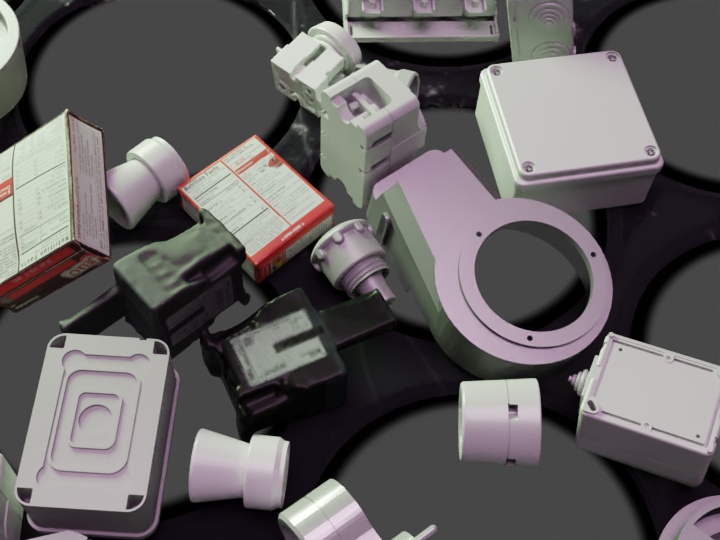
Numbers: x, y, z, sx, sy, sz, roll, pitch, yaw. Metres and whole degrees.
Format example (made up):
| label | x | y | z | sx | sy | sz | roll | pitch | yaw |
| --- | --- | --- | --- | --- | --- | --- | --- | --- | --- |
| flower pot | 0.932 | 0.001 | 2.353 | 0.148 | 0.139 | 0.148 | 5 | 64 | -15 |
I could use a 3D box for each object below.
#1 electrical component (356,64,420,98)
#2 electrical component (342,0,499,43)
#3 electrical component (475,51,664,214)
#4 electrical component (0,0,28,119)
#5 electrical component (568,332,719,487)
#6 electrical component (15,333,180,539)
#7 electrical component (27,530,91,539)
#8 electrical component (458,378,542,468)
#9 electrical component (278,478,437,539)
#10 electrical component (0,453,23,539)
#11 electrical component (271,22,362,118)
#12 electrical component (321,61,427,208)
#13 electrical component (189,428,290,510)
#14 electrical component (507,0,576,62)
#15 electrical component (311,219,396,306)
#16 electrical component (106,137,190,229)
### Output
| label | x | y | z | sx | sy | sz | roll | pitch | yaw |
| --- | --- | --- | --- | --- | --- | --- | --- | --- | --- |
| electrical component | 0.018 | -0.135 | 0.816 | 0.046 | 0.040 | 0.040 | 16 | 59 | 14 |
| electrical component | 0.048 | -0.222 | 0.856 | 0.121 | 0.063 | 0.078 | -1 | 59 | -3 |
| electrical component | 0.150 | -0.099 | 0.789 | 0.109 | 0.056 | 0.108 | -8 | 59 | -7 |
| electrical component | -0.302 | -0.151 | 0.800 | 0.108 | 0.060 | 0.108 | 1 | 59 | -2 |
| electrical component | 0.178 | 0.088 | 0.677 | 0.096 | 0.061 | 0.061 | 17 | 59 | 18 |
| electrical component | -0.156 | 0.102 | 0.653 | 0.078 | 0.057 | 0.113 | 4 | 58 | 0 |
| electrical component | -0.170 | 0.189 | 0.603 | 0.080 | 0.051 | 0.080 | 1 | 59 | -2 |
| electrical component | 0.086 | 0.095 | 0.670 | 0.047 | 0.055 | 0.055 | 1 | 58 | 2 |
| electrical component | 0.021 | 0.176 | 0.618 | 0.074 | 0.052 | 0.138 | -32 | 65 | -20 |
| electrical component | -0.250 | 0.139 | 0.624 | 0.096 | 0.061 | 0.061 | -1 | 59 | -3 |
| electrical component | -0.032 | -0.157 | 0.824 | 0.066 | 0.048 | 0.055 | 36 | 71 | 18 |
| electrical component | 0.009 | -0.097 | 0.763 | 0.056 | 0.089 | 0.050 | -34 | 65 | -20 |
| electrical component | -0.072 | 0.121 | 0.652 | 0.055 | 0.045 | 0.045 | 6 | 58 | 1 |
| electrical component | 0.142 | -0.211 | 0.834 | 0.048 | 0.099 | 0.099 | -1 | 58 | 12 |
| electrical component | 0.000 | 0.000 | 0.730 | 0.048 | 0.048 | 0.062 | -30 | 70 | -19 |
| electrical component | -0.155 | -0.062 | 0.761 | 0.045 | 0.045 | 0.055 | 39 | 64 | 20 |
